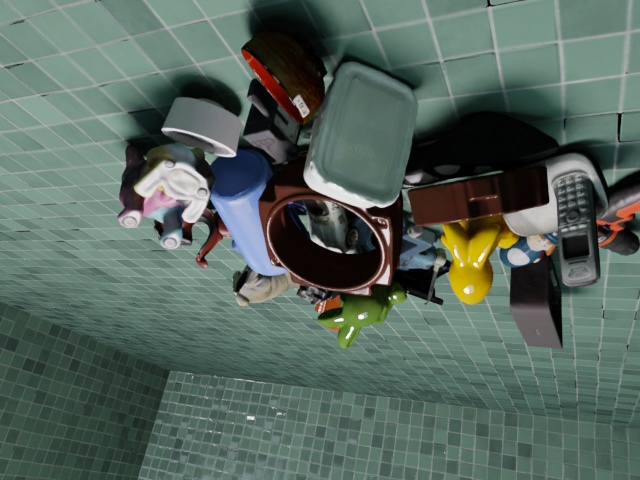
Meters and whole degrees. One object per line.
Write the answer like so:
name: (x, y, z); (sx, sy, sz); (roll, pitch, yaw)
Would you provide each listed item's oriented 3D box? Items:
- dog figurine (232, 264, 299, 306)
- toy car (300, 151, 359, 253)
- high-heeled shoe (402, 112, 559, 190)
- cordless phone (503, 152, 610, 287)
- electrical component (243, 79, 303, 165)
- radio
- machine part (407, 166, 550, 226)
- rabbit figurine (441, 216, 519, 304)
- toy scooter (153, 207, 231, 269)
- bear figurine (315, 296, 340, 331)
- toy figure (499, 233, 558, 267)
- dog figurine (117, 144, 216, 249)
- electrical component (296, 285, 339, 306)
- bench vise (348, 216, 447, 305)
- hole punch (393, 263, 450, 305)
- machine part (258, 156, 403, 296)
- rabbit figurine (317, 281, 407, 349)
dog figurine: (-0.087, 0.099, 1.206); (0.190, 0.172, 0.121); (31, 161, -22)
toy car: (0.006, -0.052, 0.879); (0.074, 0.056, 0.201); (10, 131, 41)
high-heeled shoe: (0.187, -0.101, 0.742); (0.249, 0.086, 0.145); (9, 158, 19)
cordless phone: (0.319, -0.017, 0.737); (0.088, 0.184, 0.147); (24, 153, -35)
electrical component: (-0.071, -0.163, 0.728); (0.048, 0.075, 0.119); (-6, 154, 33)
radio: (0.425, 0.117, 1.046); (0.073, 0.131, 0.229); (-2, 152, 28)
machine part: (0.206, -0.055, 0.707); (0.179, 0.056, 0.179); (-10, -178, 0)
rabbit figurine: (0.249, 0.012, 0.849); (0.122, 0.173, 0.162); (7, 160, 19)
toy scooter: (-0.250, -0.018, 1.056); (0.184, 0.135, 0.075); (16, 157, -6)
bear figurine: (0.043, 0.099, 1.202); (0.120, 0.195, 0.132); (-5, -167, 15)
toy figure: (0.366, 0.004, 0.914); (0.064, 0.058, 0.154); (14, 156, -10)
dog figurine: (-0.257, -0.103, 0.861); (0.108, 0.219, 0.191); (26, 113, -34)
electrical component: (0.023, 0.058, 1.055); (0.058, 0.114, 0.134); (31, -157, 18)
bench vise: (0.144, 0.008, 0.941); (0.223, 0.129, 0.240); (25, 166, -9)
hole punch: (0.202, 0.075, 1.133); (0.142, 0.092, 0.116); (19, 174, -26)
machine part: (0.018, -0.017, 0.795); (0.201, 0.087, 0.201); (9, 135, 17)
rabbit figurine: (0.071, 0.117, 1.002); (0.121, 0.159, 0.170); (48, -174, 4)
